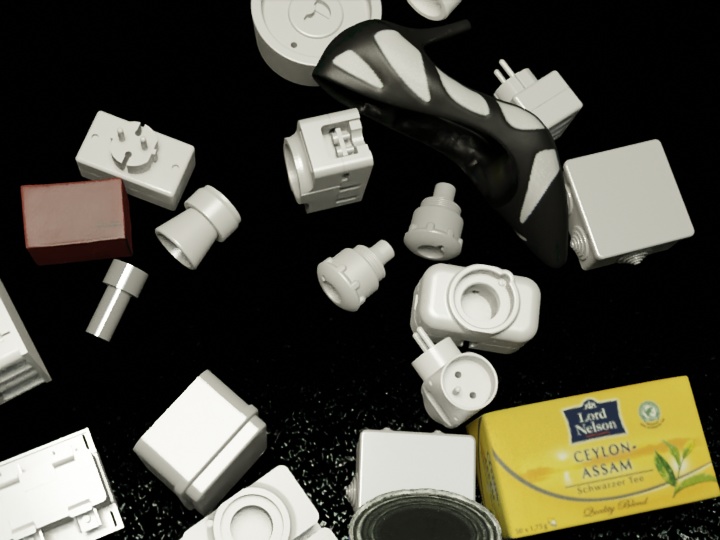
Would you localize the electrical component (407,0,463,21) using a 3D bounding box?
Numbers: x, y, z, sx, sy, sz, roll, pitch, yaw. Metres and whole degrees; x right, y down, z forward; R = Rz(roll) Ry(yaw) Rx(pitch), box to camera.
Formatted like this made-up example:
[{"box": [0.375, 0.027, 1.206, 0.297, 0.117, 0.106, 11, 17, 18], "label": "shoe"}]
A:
[{"box": [0.045, -0.290, 0.952, 0.138, 0.052, 0.073, 39, 73, 5], "label": "electrical component"}]

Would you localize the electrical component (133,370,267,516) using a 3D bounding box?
[{"box": [-0.112, 0.128, 0.778, 0.057, 0.113, 0.078, 40, 73, 9], "label": "electrical component"}]

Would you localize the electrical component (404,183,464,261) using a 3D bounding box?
[{"box": [0.065, -0.042, 0.887, 0.048, 0.048, 0.062, 16, 65, -2], "label": "electrical component"}]

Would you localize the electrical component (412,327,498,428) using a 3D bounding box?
[{"box": [0.066, 0.079, 0.833, 0.043, 0.077, 0.079, -33, 79, -15], "label": "electrical component"}]

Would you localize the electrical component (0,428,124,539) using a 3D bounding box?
[{"box": [-0.243, 0.172, 0.775, 0.121, 0.063, 0.078, -21, 77, -12], "label": "electrical component"}]

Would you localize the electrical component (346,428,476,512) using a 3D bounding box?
[{"box": [0.040, 0.170, 0.817, 0.100, 0.048, 0.099, 4, 73, -6], "label": "electrical component"}]

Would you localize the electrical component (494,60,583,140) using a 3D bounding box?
[{"box": [0.140, -0.144, 0.914, 0.047, 0.065, 0.076, -33, 80, -15], "label": "electrical component"}]

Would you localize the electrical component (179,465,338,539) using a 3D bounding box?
[{"box": [-0.103, 0.238, 0.774, 0.186, 0.060, 0.105, -34, 80, -15], "label": "electrical component"}]

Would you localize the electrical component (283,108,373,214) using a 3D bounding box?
[{"box": [-0.028, -0.085, 0.863, 0.056, 0.089, 0.050, -14, 76, -11], "label": "electrical component"}]

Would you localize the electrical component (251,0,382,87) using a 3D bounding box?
[{"box": [-0.039, -0.208, 0.913, 0.108, 0.060, 0.108, 2, 73, -6], "label": "electrical component"}]

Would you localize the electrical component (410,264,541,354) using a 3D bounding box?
[{"box": [0.093, 0.030, 0.860, 0.095, 0.059, 0.053, 9, 73, -4], "label": "electrical component"}]

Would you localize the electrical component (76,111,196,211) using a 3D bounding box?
[{"box": [-0.179, -0.093, 0.854, 0.083, 0.075, 0.047, 21, 72, -1], "label": "electrical component"}]

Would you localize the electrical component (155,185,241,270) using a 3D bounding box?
[{"box": [-0.129, -0.034, 0.859, 0.045, 0.045, 0.055, 42, 73, 6], "label": "electrical component"}]

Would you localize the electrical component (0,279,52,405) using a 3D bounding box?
[{"box": [-0.305, 0.006, 0.794, 0.060, 0.105, 0.186, -28, 79, -14], "label": "electrical component"}]

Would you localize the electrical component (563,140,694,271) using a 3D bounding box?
[{"box": [0.219, -0.053, 0.906, 0.100, 0.048, 0.099, -14, 76, -11], "label": "electrical component"}]

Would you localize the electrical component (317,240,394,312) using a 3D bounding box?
[{"box": [0.000, 0.000, 0.866, 0.062, 0.048, 0.048, -38, 81, -22], "label": "electrical component"}]
